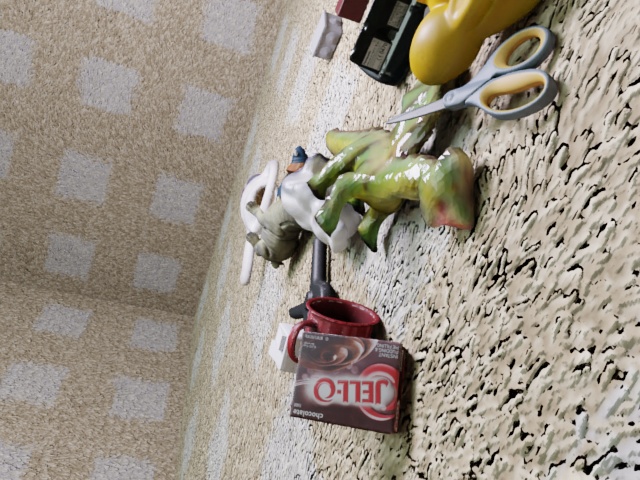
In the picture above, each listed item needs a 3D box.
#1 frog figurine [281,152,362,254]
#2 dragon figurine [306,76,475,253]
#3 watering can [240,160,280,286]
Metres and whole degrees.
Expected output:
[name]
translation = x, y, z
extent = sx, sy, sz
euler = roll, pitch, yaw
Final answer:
[frog figurine]
translation = 0.002, -0.041, 0.811
extent = 0.134, 0.122, 0.163
euler = 67, -166, -58
[dragon figurine]
translation = 0.094, -0.129, 0.656
extent = 0.239, 0.121, 0.420
euler = -47, 30, 26
[watering can]
translation = -0.180, -0.061, 1.453
extent = 0.226, 0.104, 0.346
euler = -142, 68, -74
